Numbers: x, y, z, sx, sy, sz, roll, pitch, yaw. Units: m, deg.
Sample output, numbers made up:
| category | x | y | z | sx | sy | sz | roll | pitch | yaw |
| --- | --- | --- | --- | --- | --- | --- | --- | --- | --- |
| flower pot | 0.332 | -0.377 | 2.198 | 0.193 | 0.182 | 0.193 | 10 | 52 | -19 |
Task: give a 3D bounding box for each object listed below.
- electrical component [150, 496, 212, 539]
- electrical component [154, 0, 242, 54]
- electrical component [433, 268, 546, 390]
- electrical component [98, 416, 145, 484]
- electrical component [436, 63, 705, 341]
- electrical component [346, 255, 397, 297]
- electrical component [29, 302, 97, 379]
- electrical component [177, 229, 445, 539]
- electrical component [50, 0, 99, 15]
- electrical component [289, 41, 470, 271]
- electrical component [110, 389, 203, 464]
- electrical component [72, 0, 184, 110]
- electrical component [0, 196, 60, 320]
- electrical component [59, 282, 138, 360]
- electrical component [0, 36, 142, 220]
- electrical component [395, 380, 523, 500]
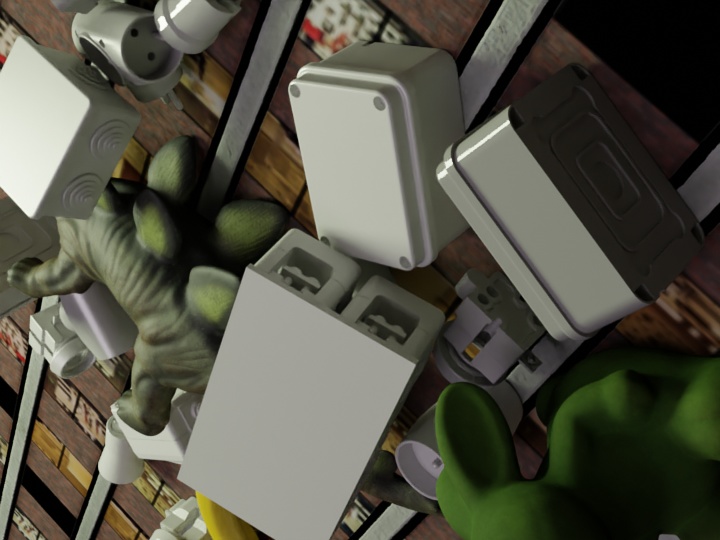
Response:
| category | x | y | z | sx | sy | sz | roll | pitch | yaw |
| --- | --- | --- | --- | --- | --- | --- | --- | --- | --- |
| electrical component | -0.162 | 0.258 | 1.019 | 0.078 | 0.057 | 0.058 | 22 | 132 | 33 |
| electrical component | -0.096 | -0.159 | 0.650 | 0.046 | 0.040 | 0.040 | -28 | 98 | 46 |
| electrical component | 0.074 | 0.039 | 0.626 | 0.066 | 0.048 | 0.055 | 44 | 133 | 10 |
| electrical component | -0.226 | 0.167 | 1.028 | 0.044 | 0.044 | 0.065 | 34 | 133 | 22 |
| electrical component | 0.101 | -0.032 | 0.519 | 0.113 | 0.078 | 0.057 | 54 | 139 | -1 |
| electrical component | 0.000 | 0.000 | 0.675 | 0.040 | 0.040 | 0.046 | 1 | 113 | 45 |
| electrical component | -0.275 | 0.067 | 0.996 | 0.055 | 0.048 | 0.066 | 46 | 142 | 20 |
| electrical component | -0.032 | 0.078 | 0.650 | 0.105 | 0.060 | 0.186 | 30 | 128 | 9 |
| electrical component | -0.166 | -0.190 | 0.659 | 0.064 | 0.081 | 0.042 | -34 | 92 | 16 |
| electrical component | 0.013 | -0.063 | 0.599 | 0.078 | 0.057 | 0.113 | 15 | 129 | 37 |
| electrical component | -0.151 | 0.124 | 0.901 | 0.096 | 0.062 | 0.061 | -7 | 113 | 47 |
| electrical component | -0.143 | -0.136 | 0.704 | 0.077 | 0.044 | 0.079 | 27 | 157 | 48 |
| electrical component | -0.302 | -0.008 | 0.911 | 0.078 | 0.113 | 0.057 | 45 | 138 | 9 |
| electrical component | -0.233 | 0.035 | 0.930 | 0.079 | 0.044 | 0.077 | -7 | 113 | 47 |
| electrical component | -0.199 | -0.090 | 0.700 | 0.100 | 0.048 | 0.099 | 41 | 108 | 28 |
| electrical component | 0.072 | 0.115 | 0.659 | 0.079 | 0.077 | 0.044 | 52 | 141 | 0 |
